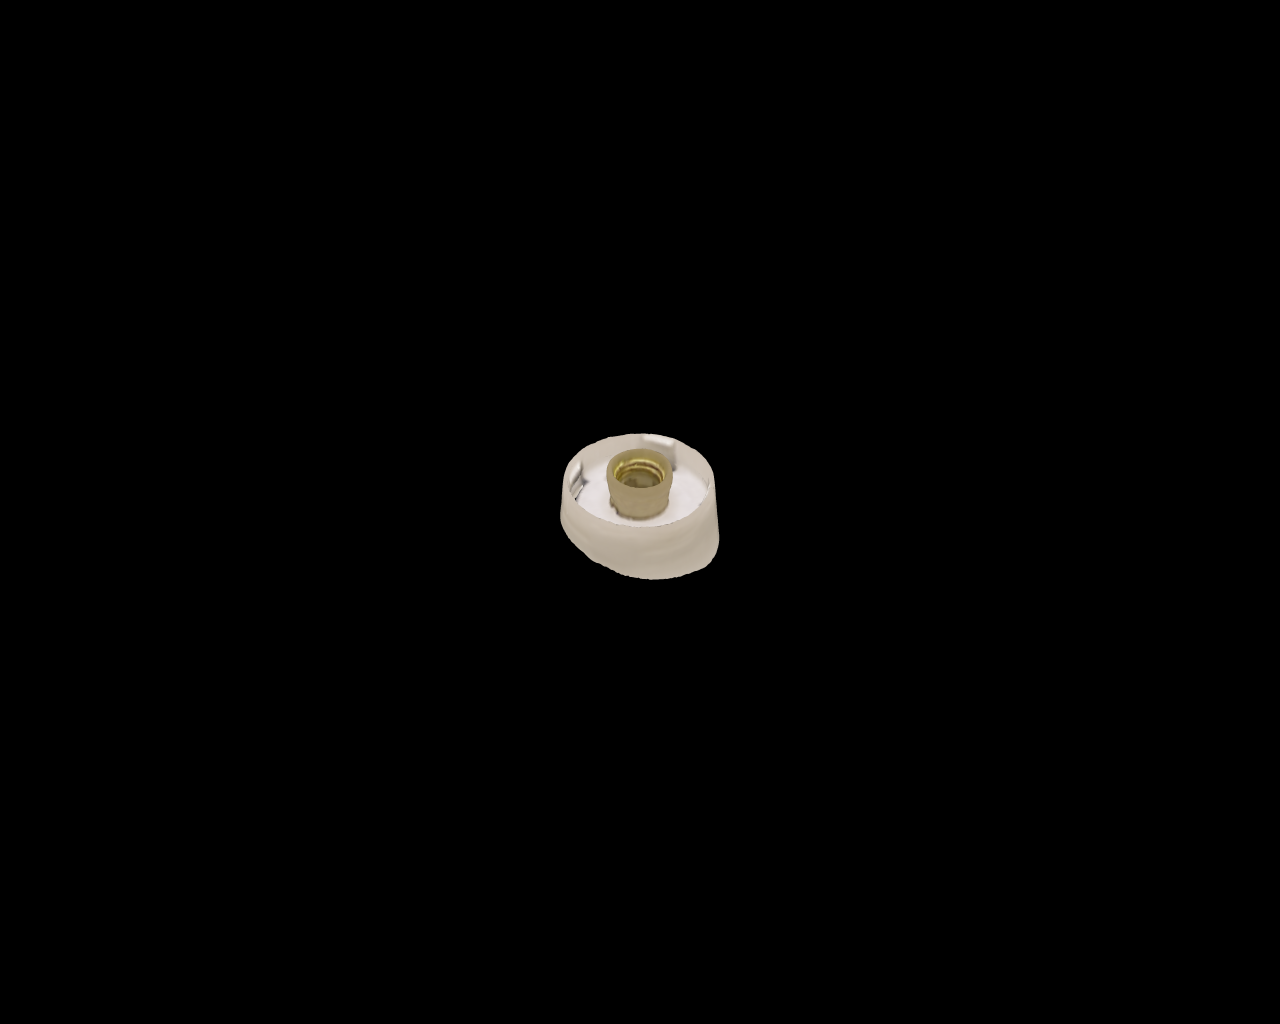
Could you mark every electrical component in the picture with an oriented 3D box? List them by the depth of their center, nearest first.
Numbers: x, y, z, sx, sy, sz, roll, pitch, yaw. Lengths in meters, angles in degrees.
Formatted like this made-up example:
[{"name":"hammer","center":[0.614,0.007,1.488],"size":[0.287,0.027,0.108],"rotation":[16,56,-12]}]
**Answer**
[{"name":"electrical component","center":[0.001,-0.003,0.650],"size":[0.099,0.064,0.099],"rotation":[0,40,0]}]
